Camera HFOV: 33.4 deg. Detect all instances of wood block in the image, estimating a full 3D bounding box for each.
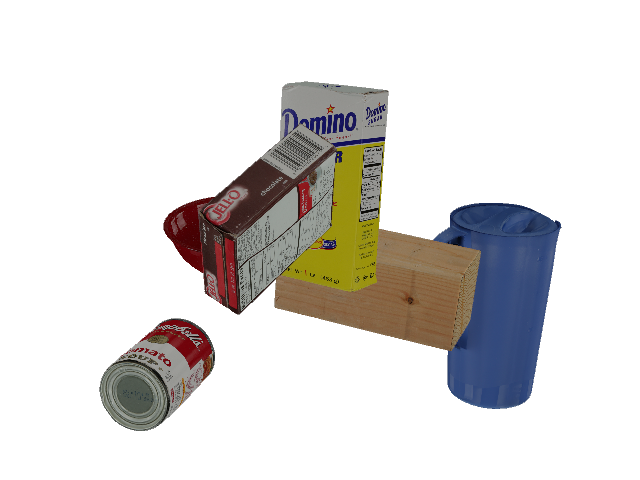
[{"bbox_3d":[0.062,0.044,1.183,0.206,0.091,0.090,13,24,18],"label":"wood block"}]

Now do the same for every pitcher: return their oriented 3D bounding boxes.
[{"bbox_3d":[0.210,0.083,1.326,0.149,0.243,0.144,7,20,15],"label":"pitcher"}]

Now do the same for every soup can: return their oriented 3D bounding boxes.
[{"bbox_3d":[-0.145,0.119,0.956,0.069,0.068,0.102,0,17,18],"label":"soup can"}]

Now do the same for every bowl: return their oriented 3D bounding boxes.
[{"bbox_3d":[-0.113,0.002,1.323,0.162,0.055,0.162,1,27,-1],"label":"bowl"}]

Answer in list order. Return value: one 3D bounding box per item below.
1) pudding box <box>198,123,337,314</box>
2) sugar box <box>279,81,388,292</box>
[{"bbox_3d":[-0.036,-0.015,0.756,0.039,0.090,0.113,34,57,22],"label":"pudding box"},{"bbox_3d":[0.008,-0.050,0.953,0.093,0.176,0.048,11,18,35],"label":"sugar box"}]
